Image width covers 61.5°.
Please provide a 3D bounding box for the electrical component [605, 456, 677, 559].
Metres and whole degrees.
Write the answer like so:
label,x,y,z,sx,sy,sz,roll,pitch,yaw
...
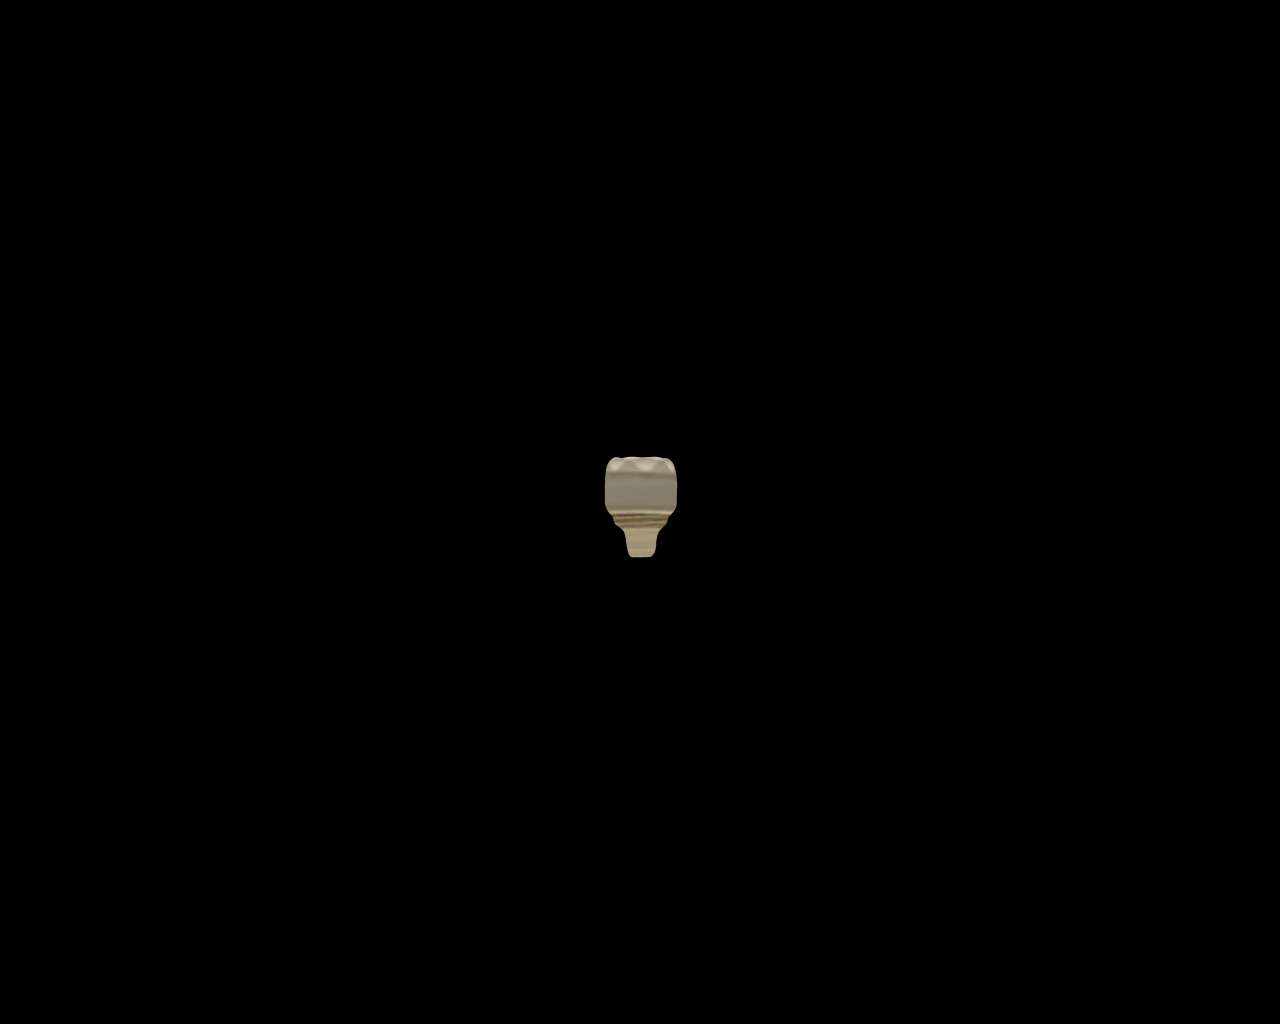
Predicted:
label,x,y,z,sx,sy,sz,roll,pitch,yaw
electrical component,0.001,-0.003,0.650,0.043,0.062,0.043,0,0,0
